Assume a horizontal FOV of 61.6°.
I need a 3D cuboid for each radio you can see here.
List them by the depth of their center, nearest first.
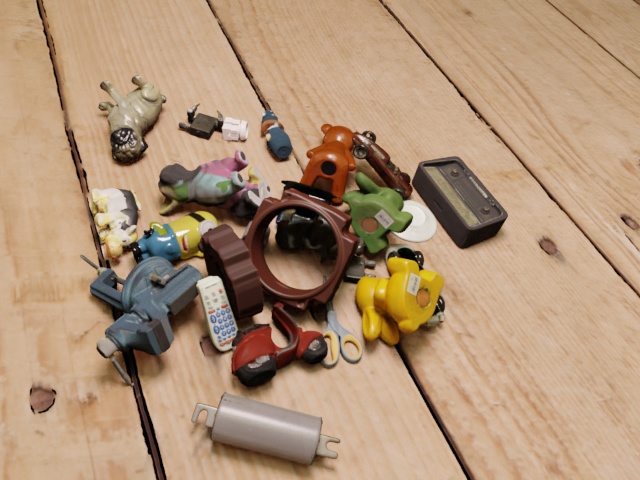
[{"bbox_3d":[0.334,-0.098,1.291,0.131,0.073,0.230,-15,56,-23],"label":"radio"}]

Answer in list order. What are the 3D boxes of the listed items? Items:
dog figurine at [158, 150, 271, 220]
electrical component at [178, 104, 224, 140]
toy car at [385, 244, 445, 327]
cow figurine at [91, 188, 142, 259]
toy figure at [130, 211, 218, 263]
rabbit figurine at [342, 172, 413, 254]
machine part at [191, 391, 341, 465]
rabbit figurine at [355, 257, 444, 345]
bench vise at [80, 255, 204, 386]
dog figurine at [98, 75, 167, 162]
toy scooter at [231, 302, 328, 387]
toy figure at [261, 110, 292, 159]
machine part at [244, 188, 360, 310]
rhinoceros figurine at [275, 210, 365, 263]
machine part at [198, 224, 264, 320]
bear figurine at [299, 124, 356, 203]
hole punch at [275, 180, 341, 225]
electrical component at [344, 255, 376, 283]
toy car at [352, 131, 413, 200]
[{"bbox_3d":[-0.238,-0.101,1.159,0.219,0.191,0.108,-15,51,20],"label":"dog figurine"},{"bbox_3d":[-0.289,-0.294,1.332,0.102,0.045,0.078,22,49,5],"label":"electrical component"},{"bbox_3d":[0.196,0.092,1.121,0.073,0.056,0.202,-2,53,-22],"label":"toy car"},{"bbox_3d":[-0.402,-0.035,1.086,0.098,0.068,0.167,-11,55,-27],"label":"cow figurine"},{"bbox_3d":[-0.288,-0.005,1.076,0.180,0.082,0.089,-20,59,-23],"label":"toy figure"},{"bbox_3d":[0.124,-0.067,1.191,0.159,0.121,0.170,37,30,5],"label":"rabbit figurine"},{"bbox_3d":[-0.086,0.305,0.871,0.243,0.079,0.079,15,50,1],"label":"machine part"},{"bbox_3d":[0.136,0.119,1.039,0.122,0.173,0.162,16,81,-39],"label":"rabbit figurine"},{"bbox_3d":[-0.334,0.109,0.956,0.241,0.128,0.223,19,57,30],"label":"bench vise"},{"bbox_3d":[-0.423,-0.273,1.266,0.172,0.121,0.190,-20,72,-22],"label":"dog figurine"},{"bbox_3d":[-0.086,0.180,0.974,0.184,0.075,0.135,-14,56,-26],"label":"toy scooter"},{"bbox_3d":[-0.115,-0.266,1.340,0.058,0.064,0.155,-33,52,10],"label":"toy figure"},{"bbox_3d":[-0.041,0.018,1.033,0.202,0.201,0.087,26,9,8],"label":"machine part"},{"bbox_3d":[-0.002,-0.003,1.120,0.190,0.112,0.073,6,26,9],"label":"rhinoceros figurine"},{"bbox_3d":[-0.165,0.061,0.988,0.056,0.179,0.179,-23,60,-23],"label":"machine part"},{"bbox_3d":[0.028,-0.195,1.296,0.120,0.131,0.196,17,32,-1],"label":"bear figurine"},{"bbox_3d":[-0.033,-0.073,1.195,0.142,0.092,0.116,14,19,3],"label":"hole punch"},{"bbox_3d":[0.073,0.061,1.139,0.094,0.021,0.063,7,50,-6],"label":"electrical component"},{"bbox_3d":[0.152,-0.179,1.278,0.202,0.053,0.089,49,40,-15],"label":"toy car"}]
